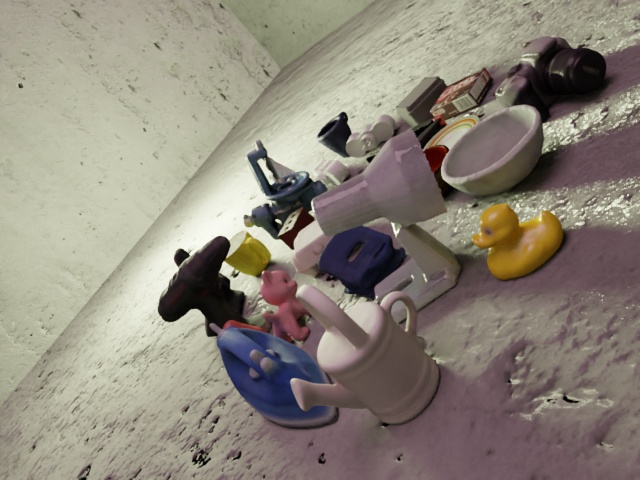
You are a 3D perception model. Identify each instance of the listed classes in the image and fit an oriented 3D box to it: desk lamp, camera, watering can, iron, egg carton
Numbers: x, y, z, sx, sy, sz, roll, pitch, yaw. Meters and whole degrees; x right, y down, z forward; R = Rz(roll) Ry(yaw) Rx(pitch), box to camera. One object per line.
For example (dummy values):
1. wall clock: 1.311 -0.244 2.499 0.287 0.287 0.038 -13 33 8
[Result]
1. desk lamp: 0.104 -0.017 0.789 0.203 0.214 0.118 -38 23 16
2. camera: 0.370 -0.265 0.916 0.143 0.101 0.136 -45 22 -1
3. watering can: 0.040 0.127 0.668 0.100 0.194 0.173 -14 37 52
4. iron: -0.080 0.187 0.849 0.119 0.142 0.257 -51 22 -16
5. egg carton: 0.010 0.004 1.117 0.150 0.069 0.107 -35 23 22

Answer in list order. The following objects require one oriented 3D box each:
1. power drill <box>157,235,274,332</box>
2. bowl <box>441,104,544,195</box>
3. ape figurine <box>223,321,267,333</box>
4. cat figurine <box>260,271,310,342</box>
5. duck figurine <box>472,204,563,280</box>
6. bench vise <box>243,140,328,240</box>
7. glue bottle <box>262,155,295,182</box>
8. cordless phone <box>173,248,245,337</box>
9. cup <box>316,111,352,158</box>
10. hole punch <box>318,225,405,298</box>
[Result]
1. power drill: -0.192 0.113 1.092 0.229 0.209 0.075 -34 24 25
2. bowl: 0.272 -0.123 0.870 0.167 0.075 0.167 -37 23 19
3. ape figurine: -0.139 0.180 1.035 0.076 0.092 0.077 -43 22 4
4. cat figurine: -0.071 0.108 1.009 0.067 0.118 0.128 -32 25 29
5. duck figurine: 0.239 -0.010 0.710 0.104 0.086 0.077 -36 23 22
6. bench vise: -0.116 -0.115 1.354 0.207 0.220 0.121 -45 22 -2
7. glue bottle: -0.097 -0.164 1.472 0.078 0.173 0.037 -28 27 37
8. cordless phone: -0.262 0.110 1.255 0.094 0.185 0.147 -39 22 13
9. cup: 0.058 -0.271 1.496 0.091 0.095 0.118 -14 37 52
10. hole punch: 0.067 0.029 0.940 0.109 0.091 0.100 -53 23 -19
